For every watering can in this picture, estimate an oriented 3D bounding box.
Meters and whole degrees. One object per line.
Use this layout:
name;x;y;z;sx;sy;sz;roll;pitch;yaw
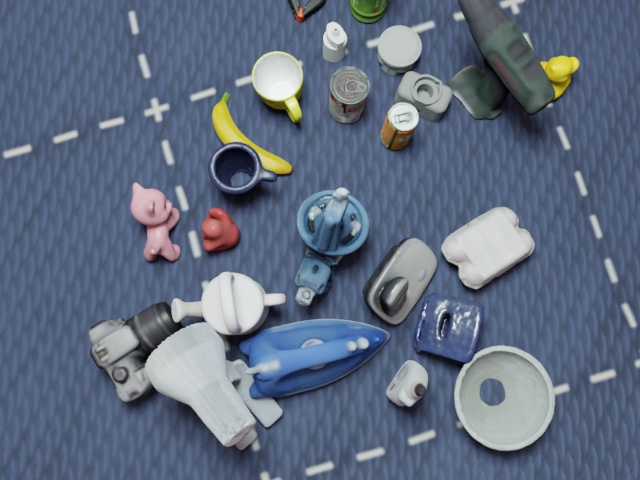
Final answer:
watering can;-0.146;0.106;0.919;0.173;0.194;0.101;-29;83;-5

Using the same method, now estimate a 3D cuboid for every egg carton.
egg carton;0.294;0.011;1.007;0.150;0.069;0.107;-33;83;-6

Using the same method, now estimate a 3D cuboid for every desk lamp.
desk lamp;-0.157;0.233;0.890;0.118;0.213;0.203;-41;84;-7

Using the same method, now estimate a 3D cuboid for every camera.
camera;-0.296;0.176;0.952;0.137;0.101;0.143;-33;83;-6

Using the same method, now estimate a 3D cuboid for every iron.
iron;-0.002;0.185;0.938;0.258;0.141;0.118;-14;82;-3

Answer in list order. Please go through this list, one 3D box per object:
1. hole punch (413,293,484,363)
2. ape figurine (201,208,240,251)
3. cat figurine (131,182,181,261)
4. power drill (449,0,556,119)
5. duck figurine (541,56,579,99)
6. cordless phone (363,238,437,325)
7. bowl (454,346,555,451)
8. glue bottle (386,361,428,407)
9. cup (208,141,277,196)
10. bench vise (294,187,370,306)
hole punch;0.216;0.150;0.974;0.101;0.091;0.109;15;81;1
ape figurine;-0.179;-0.017;0.989;0.076;0.092;0.078;29;82;3
cat figurine;-0.283;-0.031;0.975;0.067;0.118;0.128;-5;81;-2
power drill;0.294;-0.298;0.984;0.075;0.208;0.229;-39;84;-6
duck figurine;0.423;-0.303;1.050;0.104;0.086;0.077;-23;82;-4
cordless phone;0.140;0.062;0.937;0.094;0.185;0.148;31;82;4
bowl;0.301;0.263;0.967;0.167;0.074;0.167;0;81;-1
glue bottle;0.147;0.235;0.918;0.037;0.173;0.078;36;82;5
cup;-0.130;-0.113;1.003;0.117;0.095;0.092;11;81;1
bench vise;0.020;0.004;0.926;0.121;0.219;0.207;3;81;-1
